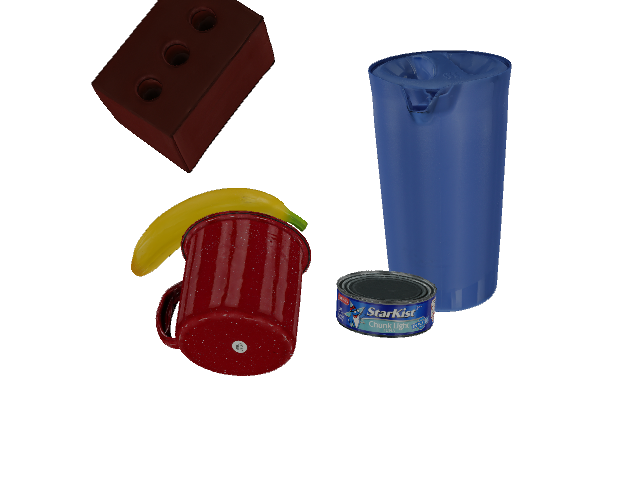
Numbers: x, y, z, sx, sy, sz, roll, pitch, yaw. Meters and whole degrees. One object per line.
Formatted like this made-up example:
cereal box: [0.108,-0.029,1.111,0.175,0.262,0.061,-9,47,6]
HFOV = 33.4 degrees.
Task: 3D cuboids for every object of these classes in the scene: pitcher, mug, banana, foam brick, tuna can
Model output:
pitcher: [0.122,-0.063,1.050,0.149,0.243,0.145,-14,25,-23]
mug: [-0.065,0.042,0.737,0.117,0.081,0.093,-16,-42,24]
banana: [-0.115,-0.013,1.060,0.198,0.069,0.037,-14,22,21]
foam brick: [-0.068,-0.085,0.542,0.053,0.078,0.051,34,-9,12]
tuna can: [0.056,0.054,0.917,0.086,0.034,0.086,2,15,-1]
